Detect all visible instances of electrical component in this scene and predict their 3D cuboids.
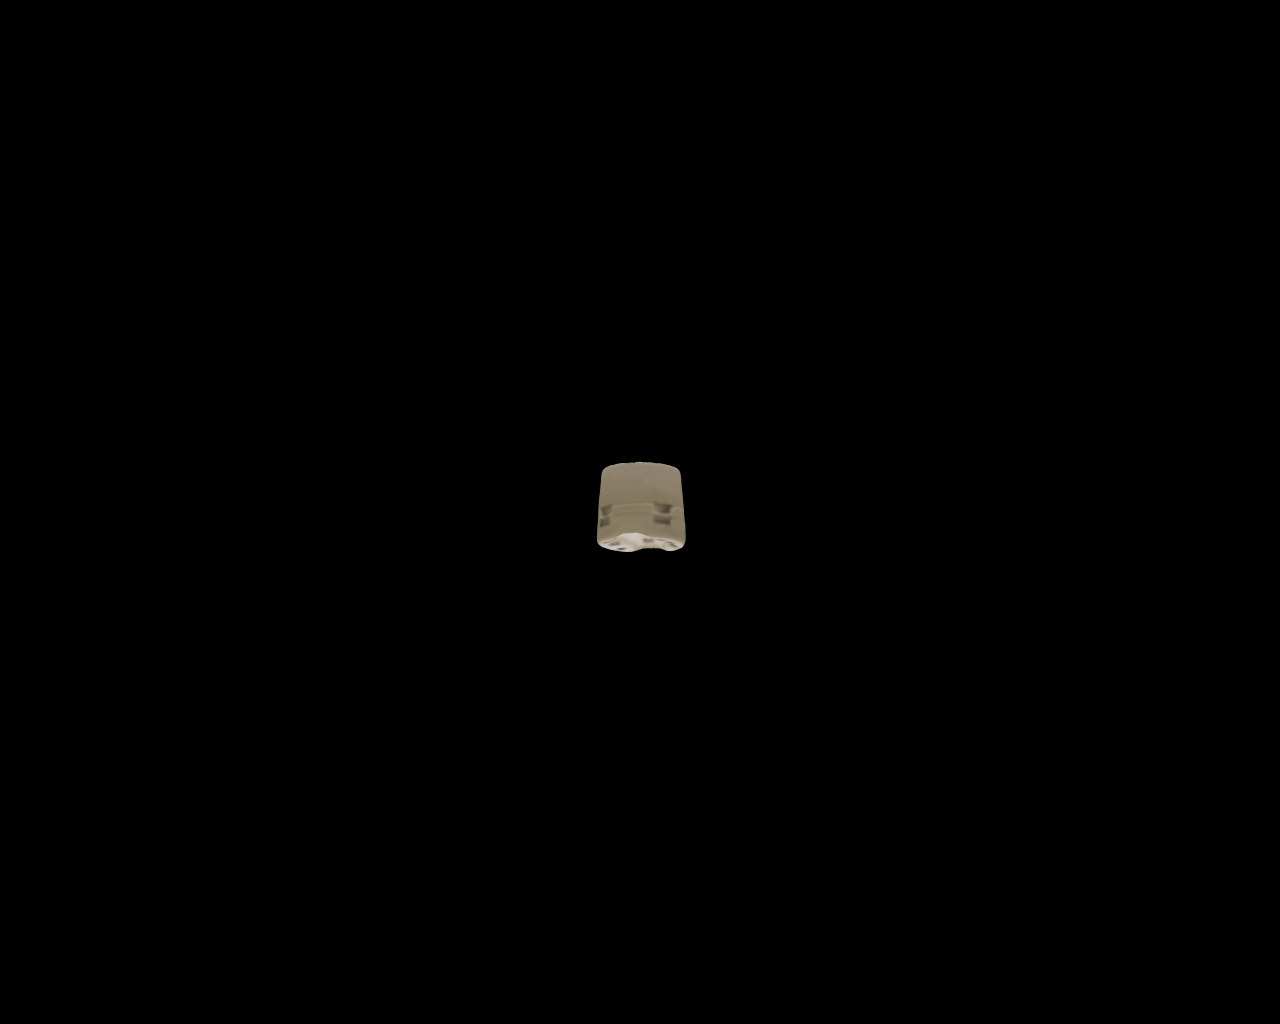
[{"bbox_3d":[0.001,-0.003,0.650,0.055,0.047,0.055,0,-11,0],"label":"electrical component"}]
